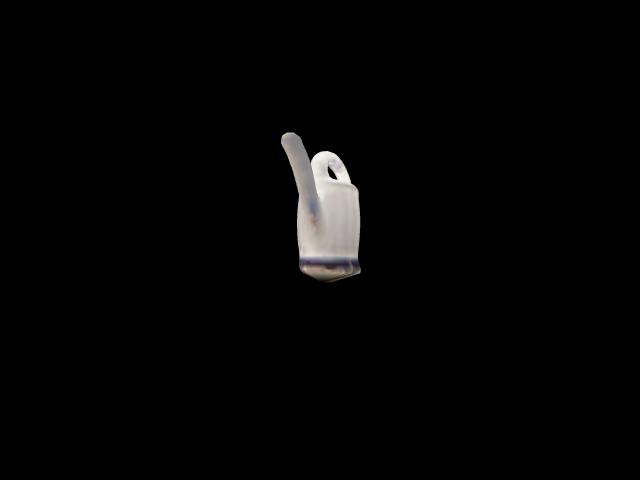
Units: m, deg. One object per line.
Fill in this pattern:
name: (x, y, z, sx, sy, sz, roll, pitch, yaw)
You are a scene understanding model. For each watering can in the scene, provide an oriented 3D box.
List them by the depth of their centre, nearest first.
watering can: (0.003, -0.043, 0.850, 0.104, 0.225, 0.346, -2, -6, 18)
